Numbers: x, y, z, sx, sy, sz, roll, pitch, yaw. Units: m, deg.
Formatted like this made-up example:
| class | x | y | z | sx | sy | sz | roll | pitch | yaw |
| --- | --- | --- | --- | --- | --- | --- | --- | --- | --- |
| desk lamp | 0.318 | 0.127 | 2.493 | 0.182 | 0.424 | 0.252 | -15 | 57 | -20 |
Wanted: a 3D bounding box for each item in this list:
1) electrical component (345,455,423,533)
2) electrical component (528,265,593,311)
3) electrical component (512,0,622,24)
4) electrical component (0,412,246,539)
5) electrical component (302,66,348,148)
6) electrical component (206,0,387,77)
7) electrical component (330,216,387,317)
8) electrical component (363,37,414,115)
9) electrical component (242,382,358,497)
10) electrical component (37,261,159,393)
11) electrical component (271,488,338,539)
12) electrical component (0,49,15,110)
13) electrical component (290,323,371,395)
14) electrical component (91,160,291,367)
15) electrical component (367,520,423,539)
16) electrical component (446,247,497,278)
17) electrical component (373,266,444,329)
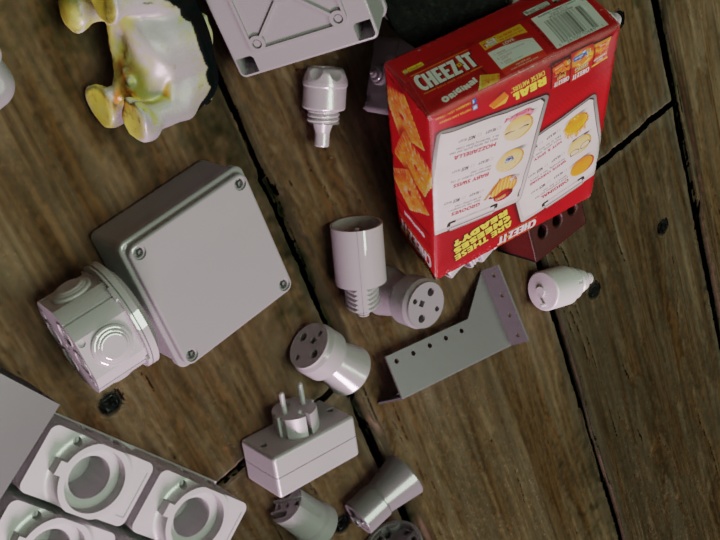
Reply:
| class | x | y | z | sx | sy | sz | roll | pitch | yaw |
| --- | --- | --- | --- | --- | --- | --- | --- | --- | --- |
| electrical component | 0.019 | 0.204 | 0.968 | 0.065 | 0.044 | 0.044 | -40 | 125 | -20 |
| electrical component | 0.203 | 0.015 | 1.070 | 0.078 | 0.040 | 0.040 | -13 | 111 | -38 |
| electrical component | 0.171 | -0.192 | 0.945 | 0.048 | 0.100 | 0.099 | 8 | 97 | -57 |
| electrical component | -0.180 | 0.181 | 0.776 | 0.186 | 0.060 | 0.105 | 35 | 79 | -41 |
| electrical component | -0.028 | -0.126 | 0.835 | 0.035 | 0.035 | 0.061 | -10 | 111 | -39 |
| electrical component | -0.050 | -0.202 | 0.740 | 0.056 | 0.109 | 0.108 | -79 | 151 | -53 |
| electrical component | 0.000 | 0.000 | 0.889 | 0.043 | 0.043 | 0.081 | -20 | 115 | -35 |
| electrical component | 0.050 | -0.153 | 0.876 | 0.096 | 0.061 | 0.061 | 2 | 101 | -41 |
| electrical component | -0.051 | 0.129 | 0.880 | 0.083 | 0.047 | 0.075 | -24 | 117 | -34 |
| electrical component | -0.176 | 0.039 | 0.727 | 0.051 | 0.080 | 0.080 | -34 | 123 | -23 |
| electrical component | -0.048 | 0.208 | 0.912 | 0.046 | 0.040 | 0.040 | 43 | 74 | -34 |
| electrical component | -0.250 | -0.128 | 0.626 | 0.053 | 0.059 | 0.095 | -45 | 127 | -22 |
| electrical component | -0.025 | 0.073 | 0.889 | 0.055 | 0.045 | 0.045 | 36 | 78 | -41 |
| electrical component | -0.119 | -0.006 | 0.777 | 0.109 | 0.056 | 0.108 | -38 | 124 | -26 |
| electrical component | 0.037 | 0.267 | 0.993 | 0.055 | 0.055 | 0.047 | -42 | 129 | -24 |
| electrical component | 0.095 | -0.021 | 0.965 | 0.062 | 0.048 | 0.048 | -50 | 129 | -9 |
| electrical component | 0.038 | 0.024 | 0.921 | 0.045 | 0.055 | 0.045 | -13 | 111 | -37 |
